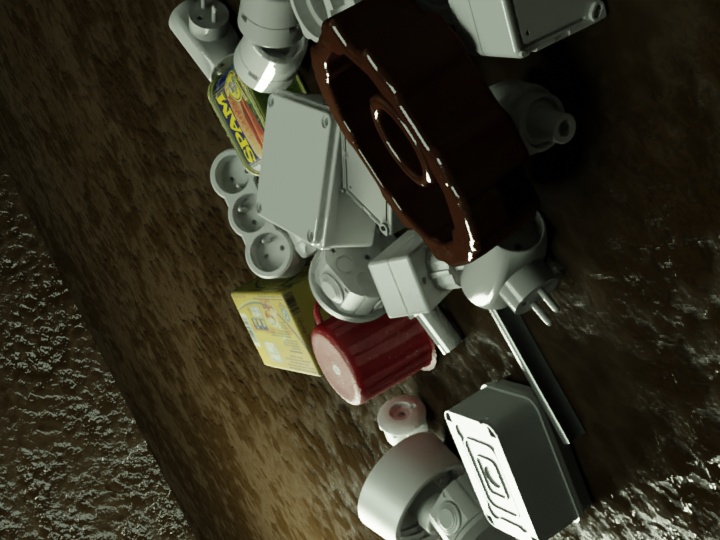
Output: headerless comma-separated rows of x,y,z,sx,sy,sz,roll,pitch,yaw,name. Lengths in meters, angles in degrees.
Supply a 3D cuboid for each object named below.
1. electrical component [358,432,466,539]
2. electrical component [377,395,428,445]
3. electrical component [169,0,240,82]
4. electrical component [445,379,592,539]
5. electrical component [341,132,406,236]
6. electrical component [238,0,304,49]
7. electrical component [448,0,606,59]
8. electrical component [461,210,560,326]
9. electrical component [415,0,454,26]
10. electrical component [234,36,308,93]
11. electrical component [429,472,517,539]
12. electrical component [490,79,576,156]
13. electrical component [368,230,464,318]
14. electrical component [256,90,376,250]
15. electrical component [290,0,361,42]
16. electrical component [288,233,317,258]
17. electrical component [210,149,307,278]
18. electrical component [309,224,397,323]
0.058,0.214,1.010,0.060,0.108,0.108,35,147,38,electrical component
0.045,0.156,1.049,0.048,0.048,0.062,40,157,43,electrical component
-0.141,-0.224,1.002,0.077,0.043,0.079,53,157,20,electrical component
0.125,0.149,0.845,0.078,0.057,0.113,8,124,63,electrical component
0.027,-0.085,0.774,0.061,0.061,0.096,47,154,33,electrical component
-0.067,-0.210,0.843,0.055,0.055,0.047,52,153,23,electrical component
0.078,-0.166,0.563,0.061,0.062,0.096,23,137,58,electrical component
0.107,0.003,0.727,0.079,0.043,0.077,52,157,22,electrical component
0.042,-0.171,0.660,0.066,0.048,0.055,63,166,-3,electrical component
-0.073,-0.181,0.890,0.055,0.055,0.047,59,154,6,electrical component
0.105,0.217,0.944,0.051,0.080,0.080,50,156,39,electrical component
0.100,-0.088,0.633,0.062,0.043,0.043,27,140,54,electrical component
0.059,-0.003,0.808,0.077,0.066,0.047,-11,109,37,electrical component
-0.032,-0.082,0.866,0.109,0.056,0.108,29,116,53,electrical component
-0.025,-0.233,0.710,0.089,0.062,0.150,17,131,61,electrical component
-0.055,-0.045,1.042,0.061,0.035,0.035,63,159,5,electrical component
-0.095,-0.057,1.093,0.138,0.052,0.074,65,-161,8,electrical component
0.000,0.000,0.913,0.080,0.080,0.051,56,153,13,electrical component
